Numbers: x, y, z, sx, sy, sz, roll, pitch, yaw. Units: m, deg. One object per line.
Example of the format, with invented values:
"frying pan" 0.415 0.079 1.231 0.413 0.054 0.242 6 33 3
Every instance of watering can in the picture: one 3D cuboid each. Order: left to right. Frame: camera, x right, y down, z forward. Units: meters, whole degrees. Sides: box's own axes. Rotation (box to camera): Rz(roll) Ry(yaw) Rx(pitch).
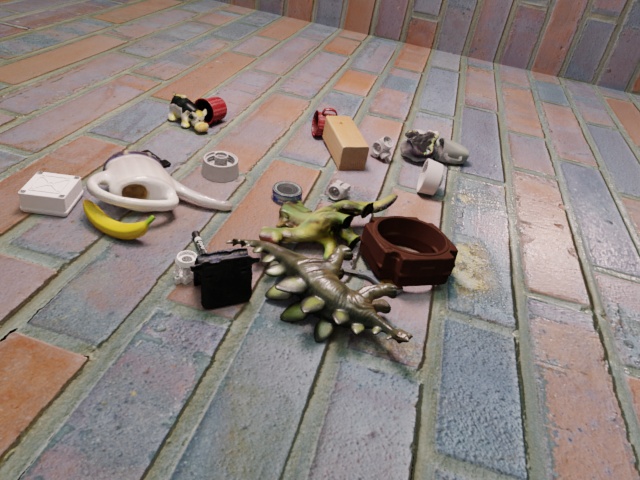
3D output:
"watering can" -0.414 -0.136 1.317 0.348 0.102 0.228 3 32 -34

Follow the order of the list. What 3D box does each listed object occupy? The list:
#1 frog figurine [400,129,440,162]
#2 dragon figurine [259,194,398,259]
"frog figurine" 0.342 -0.327 1.788 0.137 0.123 0.159 -20 1 0
"dragon figurine" 0.004 -0.067 1.323 0.244 0.119 0.416 22 35 30
